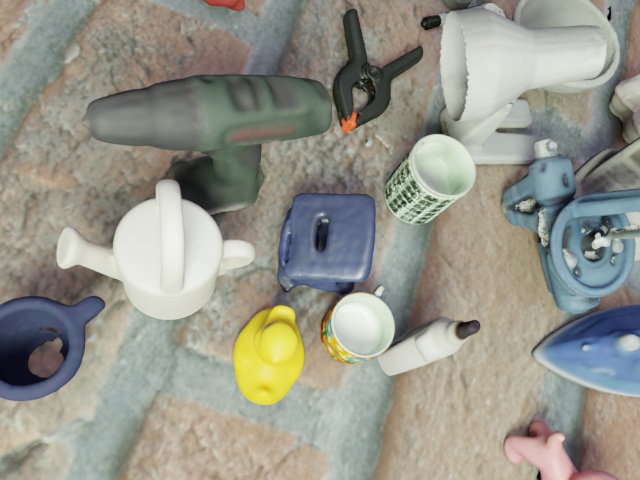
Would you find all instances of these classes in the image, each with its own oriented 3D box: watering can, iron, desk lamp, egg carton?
[{"bbox_3d":[-0.151,0.012,0.543,0.173,0.194,0.101,-23,79,-20],"label":"watering can"},{"bbox_3d":[0.401,0.125,0.676,0.259,0.141,0.118,0,72,-14],"label":"iron"},{"bbox_3d":[0.221,-0.184,0.693,0.203,0.213,0.118,-2,73,-15],"label":"desk lamp"},{"bbox_3d":[0.510,-0.199,0.850,0.150,0.069,0.107,-14,76,-18],"label":"egg carton"}]

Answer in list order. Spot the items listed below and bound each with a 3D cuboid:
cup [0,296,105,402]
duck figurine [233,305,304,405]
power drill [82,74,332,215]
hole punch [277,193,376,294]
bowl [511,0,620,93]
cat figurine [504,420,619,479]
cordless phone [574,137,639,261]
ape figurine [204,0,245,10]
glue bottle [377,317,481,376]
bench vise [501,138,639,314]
[{"bbox_3d":[-0.254,0.098,0.542,0.118,0.095,0.091,-38,84,-22],"label":"cup"},{"bbox_3d":[-0.048,0.116,0.594,0.077,0.086,0.104,15,69,-9],"label":"duck figurine"},{"bbox_3d":[-0.107,-0.095,0.582,0.230,0.208,0.075,-17,77,-19],"label":"power drill"},{"bbox_3d":[0.006,0.002,0.642,0.101,0.091,0.109,10,70,-11],"label":"hole punch"},{"bbox_3d":[0.338,-0.275,0.828,0.168,0.074,0.167,4,71,-13],"label":"bowl"},{"bbox_3d":[0.276,0.259,0.612,0.067,0.117,0.128,-28,81,-21],"label":"cat figurine"},{"bbox_3d":[0.411,-0.063,0.717,0.147,0.185,0.094,40,67,1],"label":"cordless phone"},{"bbox_3d":[-0.124,-0.346,0.724,0.076,0.092,0.078,16,69,-9],"label":"ape figurine"},{"bbox_3d":[0.119,0.105,0.593,0.078,0.173,0.037,-28,80,-21],"label":"glue bottle"},{"bbox_3d":[0.303,-0.028,0.659,0.122,0.219,0.207,-33,83,-21],"label":"bench vise"}]
